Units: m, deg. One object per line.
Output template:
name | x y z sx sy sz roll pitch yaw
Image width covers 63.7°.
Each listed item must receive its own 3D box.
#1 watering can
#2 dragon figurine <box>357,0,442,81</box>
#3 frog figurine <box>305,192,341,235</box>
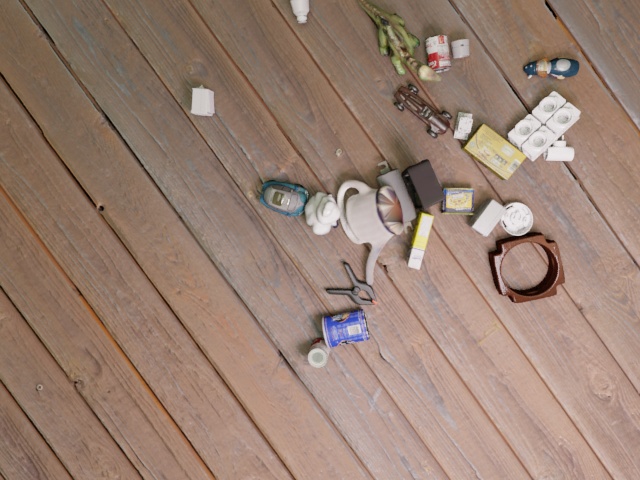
watering can | 0.169 -0.033 1.619 0.222 0.105 0.347 -16 95 45
dragon figurine | 0.211 -0.617 1.519 0.121 0.245 0.410 -41 93 14
frog figurine | 0.005 -0.082 1.623 0.123 0.160 0.136 10 98 6
